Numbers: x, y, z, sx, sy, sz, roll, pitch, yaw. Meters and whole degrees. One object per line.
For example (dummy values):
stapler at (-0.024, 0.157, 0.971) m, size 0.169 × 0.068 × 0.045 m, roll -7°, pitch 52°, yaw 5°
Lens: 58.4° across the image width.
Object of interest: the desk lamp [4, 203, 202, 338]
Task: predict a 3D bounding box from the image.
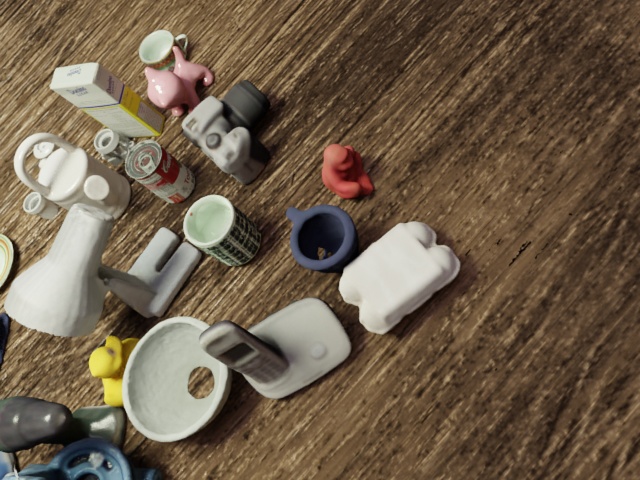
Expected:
desk lamp at (-0.314, 0.047, 0.833) m, size 0.117 × 0.214 × 0.203 m, roll 29°, pitch 82°, yaw 29°

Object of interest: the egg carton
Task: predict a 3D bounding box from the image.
egg carton at (0.101, 0.047, 0.750) m, size 0.150 × 0.070 × 0.107 m, roll -40°, pitch 61°, yaw 3°

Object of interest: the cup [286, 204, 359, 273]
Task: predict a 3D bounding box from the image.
cup at (0.007, 0.003, 0.791) m, size 0.117 × 0.095 × 0.092 m, roll 38°, pitch 86°, yaw 29°

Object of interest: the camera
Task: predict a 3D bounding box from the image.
camera at (-0.139, -0.188, 0.923) m, size 0.137 × 0.101 × 0.142 m, roll -48°, pitch 60°, yaw -2°

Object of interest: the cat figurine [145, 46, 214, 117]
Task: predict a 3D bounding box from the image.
cat figurine at (-0.253, -0.272, 0.992) m, size 0.067 × 0.118 × 0.128 m, roll 5°, pitch 72°, yaw 24°

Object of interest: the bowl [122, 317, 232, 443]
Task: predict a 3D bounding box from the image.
bowl at (-0.186, 0.197, 0.802) m, size 0.167 × 0.075 × 0.167 m, roll -8°, pitch 67°, yaw 19°

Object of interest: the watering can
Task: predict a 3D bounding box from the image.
watering can at (-0.406, -0.105, 0.942) m, size 0.172 × 0.194 × 0.101 m, roll -1°, pitch 69°, yaw 22°

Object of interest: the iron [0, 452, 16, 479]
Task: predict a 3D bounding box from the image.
iron at (-0.579, 0.316, 0.874) m, size 0.118 × 0.142 × 0.257 m, roll -42°, pitch 60°, yaw 2°

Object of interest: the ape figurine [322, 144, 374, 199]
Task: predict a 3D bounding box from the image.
ape figurine at (0.033, -0.105, 0.826) m, size 0.076 × 0.092 × 0.078 m, roll 8°, pitch 73°, yaw 24°

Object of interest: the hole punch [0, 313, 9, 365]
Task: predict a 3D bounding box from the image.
hole punch at (-0.599, 0.170, 0.969) m, size 0.101 × 0.091 × 0.108 m, roll -9°, pitch 67°, yaw 19°

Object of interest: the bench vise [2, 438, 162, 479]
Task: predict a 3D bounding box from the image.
bench vise at (-0.340, 0.327, 0.728) m, size 0.207 × 0.220 × 0.121 m, roll -23°, pitch 63°, yaw 12°

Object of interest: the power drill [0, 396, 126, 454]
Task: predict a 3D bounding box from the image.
power drill at (-0.368, 0.253, 0.776) m, size 0.229 × 0.209 × 0.075 m, roll -10°, pitch 66°, yaw 18°

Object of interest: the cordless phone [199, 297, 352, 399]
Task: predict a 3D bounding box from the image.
cordless phone at (-0.054, 0.124, 0.715) m, size 0.147 × 0.185 × 0.094 m, roll -35°, pitch 61°, yaw 6°

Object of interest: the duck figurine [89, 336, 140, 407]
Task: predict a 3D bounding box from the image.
duck figurine at (-0.304, 0.191, 0.846) m, size 0.077 × 0.086 × 0.104 m, roll 0°, pitch 69°, yaw 22°
